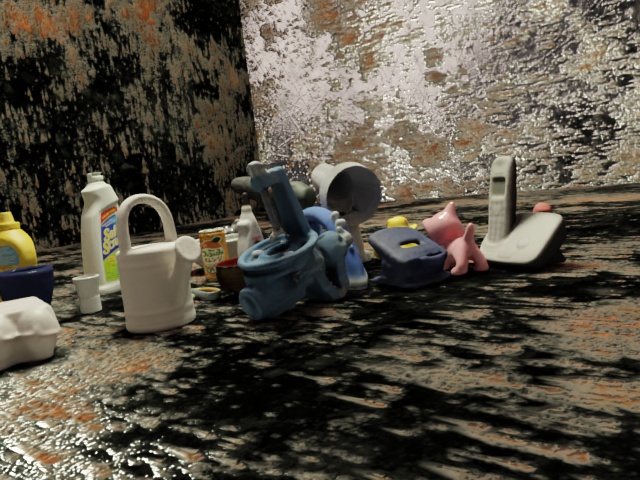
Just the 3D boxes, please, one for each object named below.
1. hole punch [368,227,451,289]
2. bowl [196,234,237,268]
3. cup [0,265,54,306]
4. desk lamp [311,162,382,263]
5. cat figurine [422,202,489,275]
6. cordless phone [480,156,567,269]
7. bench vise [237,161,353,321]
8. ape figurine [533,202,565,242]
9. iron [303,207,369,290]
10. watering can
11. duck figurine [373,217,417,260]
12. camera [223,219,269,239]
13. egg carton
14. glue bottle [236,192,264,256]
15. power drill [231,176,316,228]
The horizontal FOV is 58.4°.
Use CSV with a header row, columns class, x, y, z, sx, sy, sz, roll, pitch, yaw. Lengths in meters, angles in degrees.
class,x,y,z,sx,sy,sz,roll,pitch,yaw
hole punch,0.144,0.025,0.920,0.109,0.091,0.100,-11,8,-34
bowl,-0.230,0.031,1.339,0.167,0.075,0.167,-7,6,1
cup,-0.493,0.094,0.974,0.092,0.095,0.117,-8,7,-13
desk lamp,0.040,-0.053,1.171,0.118,0.213,0.202,-9,7,-21
cat figurine,0.229,-0.006,0.985,0.067,0.118,0.127,-9,7,-18
cordless phone,0.330,-0.048,0.948,0.094,0.185,0.147,-10,7,-26
bench vise,-0.045,-0.009,0.844,0.121,0.220,0.208,-3,8,29
ape figurine,0.409,-0.023,1.054,0.077,0.092,0.076,-6,7,10
iron,0.009,0.004,1.026,0.119,0.141,0.257,-10,7,-26
watering can,-0.238,0.029,0.833,0.172,0.194,0.101,-5,7,18
duck figurine,0.160,-0.005,1.192,0.104,0.086,0.077,-8,7,-8
camera,-0.202,-0.004,1.499,0.143,0.101,0.136,-11,8,-30
egg carton,-0.406,0.121,0.756,0.107,0.069,0.149,-12,8,-36
glue bottle,-0.148,-0.013,1.203,0.037,0.173,0.078,-4,7,23
power drill,-0.108,-0.051,1.333,0.228,0.208,0.076,-3,8,33
